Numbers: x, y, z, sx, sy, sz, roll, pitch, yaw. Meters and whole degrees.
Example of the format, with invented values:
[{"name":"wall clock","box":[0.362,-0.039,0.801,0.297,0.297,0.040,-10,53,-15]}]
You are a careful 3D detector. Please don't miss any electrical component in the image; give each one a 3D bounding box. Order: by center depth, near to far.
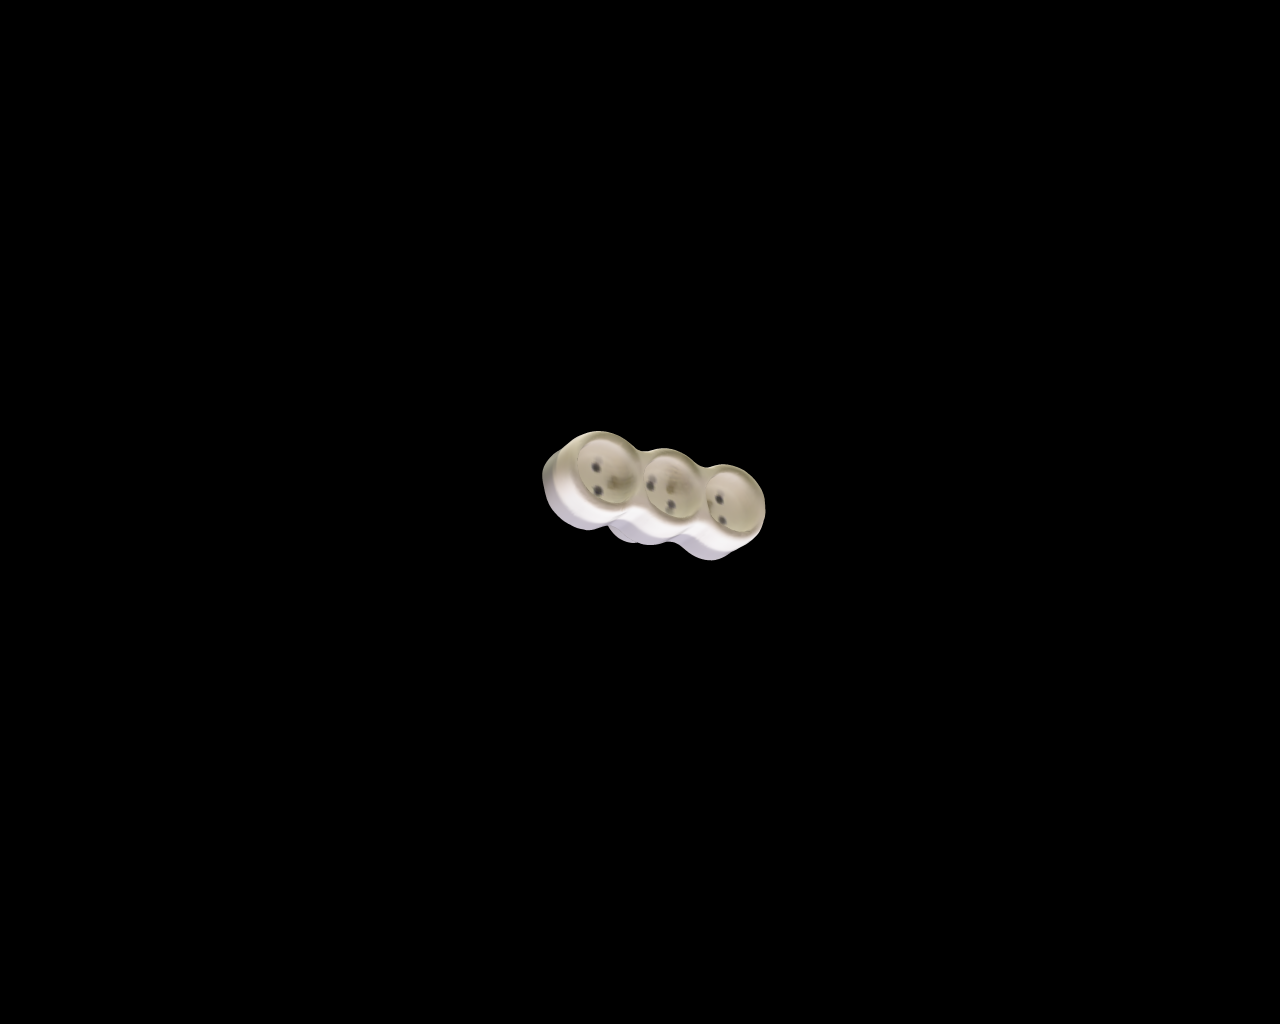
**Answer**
[{"name":"electrical component","box":[0.001,-0.003,0.650,0.138,0.052,0.073,14,-27,-29]}]
